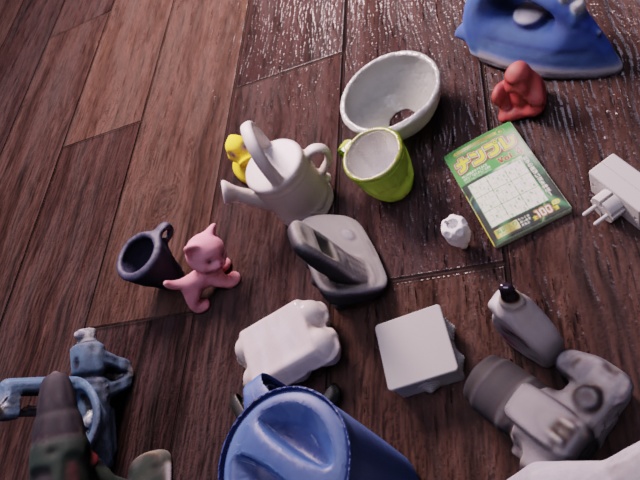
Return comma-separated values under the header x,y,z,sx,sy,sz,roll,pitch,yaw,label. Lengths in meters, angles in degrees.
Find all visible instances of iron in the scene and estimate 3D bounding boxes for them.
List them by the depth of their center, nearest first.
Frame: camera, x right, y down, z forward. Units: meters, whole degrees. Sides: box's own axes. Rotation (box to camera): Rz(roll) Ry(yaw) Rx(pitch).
x,y,z,sx,sy,sz,roll,pitch,yaw,label
0.312,-0.327,0.829,0.119,0.142,0.257,-50,51,-6,iron

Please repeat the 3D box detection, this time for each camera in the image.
x,y,z,sx,sy,sz,roll,pitch,yaw,label
0.229,0.167,0.603,0.143,0.101,0.136,-50,51,-6,camera

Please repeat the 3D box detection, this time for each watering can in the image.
x,y,z,sx,sy,sz,roll,pitch,yaw,label
-0.069,-0.100,0.875,0.173,0.195,0.100,-44,50,-1,watering can

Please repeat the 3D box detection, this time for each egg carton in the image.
x,y,z,sx,sy,sz,roll,pitch,yaw,label
-0.045,0.150,0.790,0.150,0.070,0.107,-32,51,9,egg carton

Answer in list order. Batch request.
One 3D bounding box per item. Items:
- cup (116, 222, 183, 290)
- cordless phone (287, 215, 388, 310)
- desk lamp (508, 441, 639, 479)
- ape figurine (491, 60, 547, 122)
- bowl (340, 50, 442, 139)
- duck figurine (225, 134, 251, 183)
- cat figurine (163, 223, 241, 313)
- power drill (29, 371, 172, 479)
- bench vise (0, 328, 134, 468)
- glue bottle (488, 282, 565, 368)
x,y,z,sx,sy,sz,roll,pitch,yaw,label
-0.272,0.033,0.974,0.091,0.095,0.118,27,78,38,cup
0.007,0.003,0.774,0.094,0.186,0.147,-33,51,9,cordless phone
0.267,0.219,0.476,0.203,0.214,0.117,-35,51,7,desk lamp
0.283,-0.215,0.810,0.076,0.092,0.077,-42,50,1,ape figurine
0.120,-0.215,0.914,0.167,0.075,0.167,-14,56,22,bowl
-0.135,-0.155,1.016,0.077,0.086,0.104,-34,51,7,duck figurine
-0.190,0.041,0.908,0.128,0.118,0.067,-42,50,1,cat figurine
-0.287,0.304,0.744,0.075,0.209,0.229,-23,53,16,power drill
-0.384,0.226,0.840,0.121,0.220,0.207,-32,51,9,bench vise
0.214,0.083,0.615,0.077,0.174,0.037,32,81,39,glue bottle
